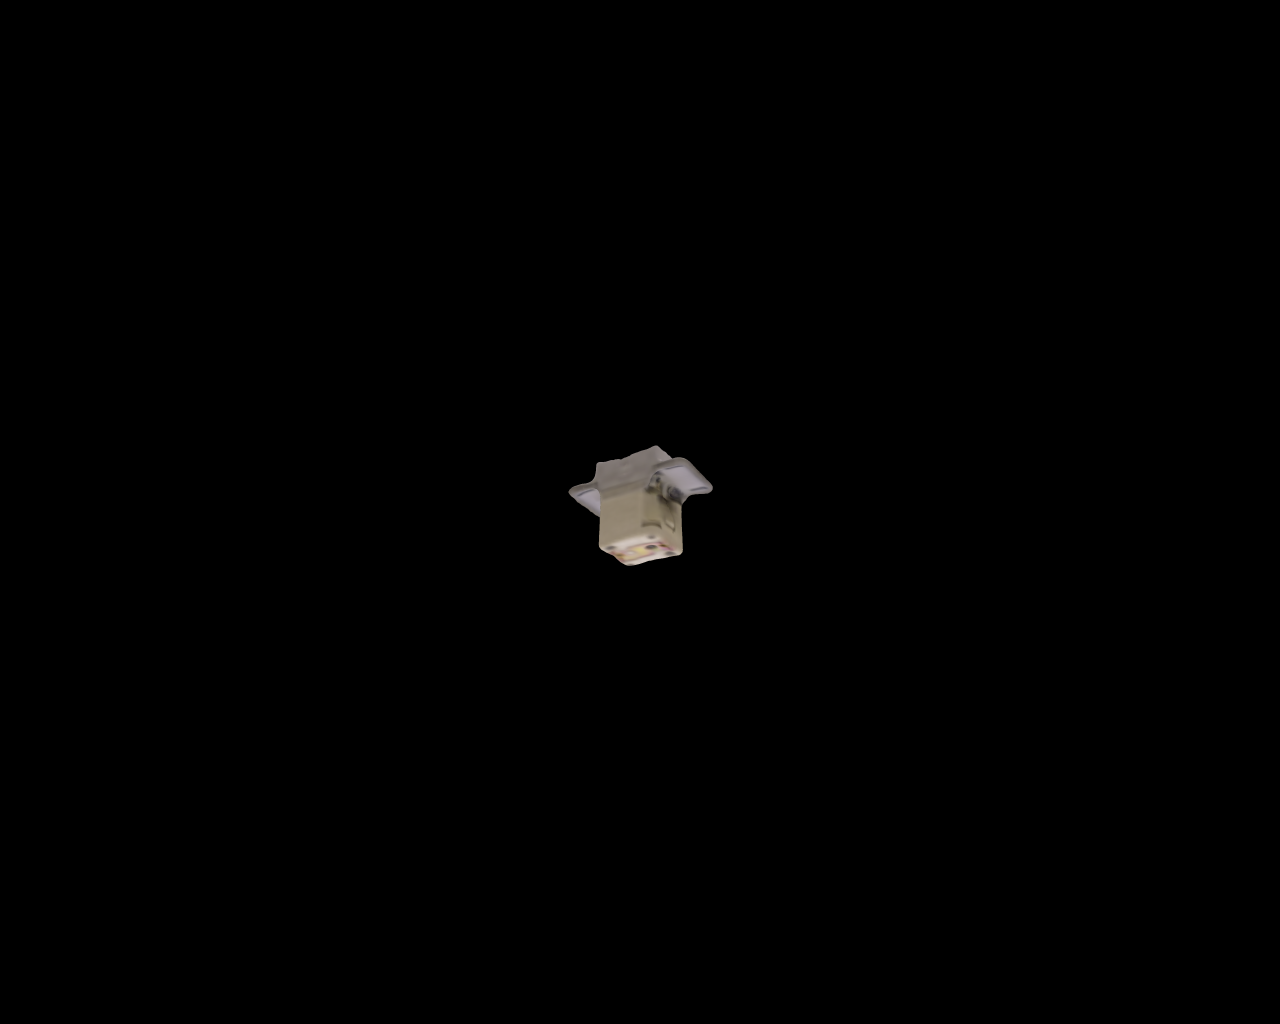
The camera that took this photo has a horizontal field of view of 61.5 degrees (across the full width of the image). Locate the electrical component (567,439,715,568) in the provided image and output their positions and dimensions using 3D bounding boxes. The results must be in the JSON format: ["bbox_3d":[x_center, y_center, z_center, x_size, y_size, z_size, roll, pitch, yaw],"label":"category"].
[{"bbox_3d":[0.001,-0.003,0.650,0.081,0.064,0.042,-15,-32,27],"label":"electrical component"}]
